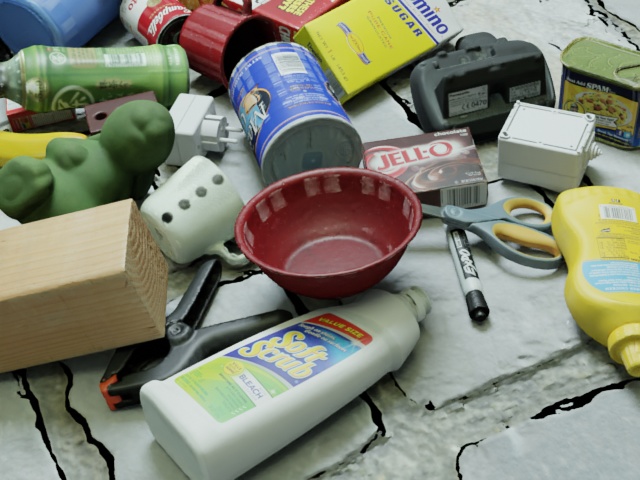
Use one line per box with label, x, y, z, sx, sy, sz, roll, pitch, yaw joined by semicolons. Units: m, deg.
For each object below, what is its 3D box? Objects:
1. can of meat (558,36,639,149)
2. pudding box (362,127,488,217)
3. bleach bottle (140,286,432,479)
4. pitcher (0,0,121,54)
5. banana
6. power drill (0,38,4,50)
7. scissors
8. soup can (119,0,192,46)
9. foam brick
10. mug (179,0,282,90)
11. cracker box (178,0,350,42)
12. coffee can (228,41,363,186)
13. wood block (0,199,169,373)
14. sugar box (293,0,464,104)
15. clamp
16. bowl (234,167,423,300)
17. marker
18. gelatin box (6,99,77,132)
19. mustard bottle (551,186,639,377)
can of meat;0.293;-0.148;1.083;0.102;0.084;0.057;24;51;28
pudding box;0.102;-0.065;1.053;0.113;0.039;0.090;-7;43;-1
bleach bottle;-0.015;0.103;0.880;0.250;0.068;0.103;-29;45;-26
pitcher;-0.279;-0.322;1.292;0.145;0.149;0.242;24;54;14
banana;-0.339;-0.112;1.141;0.198;0.037;0.069;23;85;20
power drill;-0.467;-0.276;1.324;0.187;0.057;0.184;0;41;3
scissors;0.138;-0.030;1.003;0.202;0.016;0.096;25;43;12
soup can;-0.186;-0.255;1.261;0.068;0.068;0.102;-28;47;-21
foam brick;-0.206;-0.117;1.132;0.078;0.051;0.053;-15;45;-9
mug;-0.102;-0.228;1.194;0.082;0.117;0.093;28;33;36
cracker box;-0.051;-0.300;1.289;0.214;0.072;0.164;29;55;29
coffee can;-0.027;-0.121;1.079;0.102;0.103;0.140;-15;45;-9
wood block;-0.244;0.046;0.916;0.206;0.091;0.090;-13;43;8
sugar box;0.067;-0.231;1.192;0.176;0.048;0.093;-33;91;-22
clamp;-0.121;0.081;0.930;0.171;0.039;0.120;-28;36;-18
bowl;0.009;0.002;0.923;0.162;0.055;0.162;-6;36;4
marker;0.133;0.027;0.969;0.020;0.020;0.121;-8;44;-1
gelatin box;-0.318;-0.166;1.211;0.073;0.030;0.089;-14;46;-5
mustard bottle;0.258;0.037;0.916;0.096;0.058;0.191;7;44;-4
